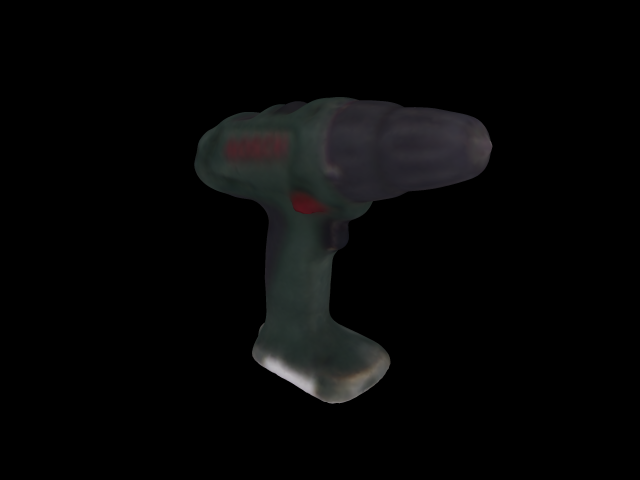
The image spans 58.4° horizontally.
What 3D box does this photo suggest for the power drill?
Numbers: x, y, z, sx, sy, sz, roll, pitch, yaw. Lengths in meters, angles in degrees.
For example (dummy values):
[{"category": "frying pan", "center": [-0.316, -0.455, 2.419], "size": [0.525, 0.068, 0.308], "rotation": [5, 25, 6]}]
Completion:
[{"category": "power drill", "center": [0.004, 0.001, 0.400], "size": [0.228, 0.208, 0.076], "rotation": [20, 32, 36]}]
